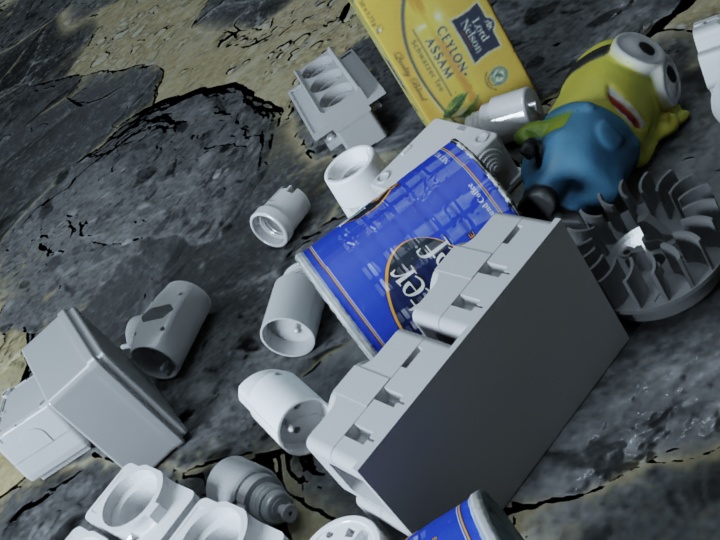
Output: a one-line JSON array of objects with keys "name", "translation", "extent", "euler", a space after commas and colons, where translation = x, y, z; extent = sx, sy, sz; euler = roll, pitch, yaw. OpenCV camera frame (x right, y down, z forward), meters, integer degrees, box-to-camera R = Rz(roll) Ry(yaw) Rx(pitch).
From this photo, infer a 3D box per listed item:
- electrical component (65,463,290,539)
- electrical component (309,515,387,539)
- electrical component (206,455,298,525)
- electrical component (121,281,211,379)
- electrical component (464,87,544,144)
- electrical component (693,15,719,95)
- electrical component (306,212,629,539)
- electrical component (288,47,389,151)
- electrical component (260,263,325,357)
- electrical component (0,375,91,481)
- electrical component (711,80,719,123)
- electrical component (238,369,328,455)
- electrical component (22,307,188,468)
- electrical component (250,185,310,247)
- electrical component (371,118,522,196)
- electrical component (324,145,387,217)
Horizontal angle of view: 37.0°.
[{"name": "electrical component", "translation": [-0.122, 0.197, 0.687], "extent": [0.186, 0.060, 0.105], "euler": [8, 53, 48]}, {"name": "electrical component", "translation": [-0.001, 0.176, 0.611], "extent": [0.055, 0.047, 0.055], "euler": [-24, 35, 18]}, {"name": "electrical component", "translation": [-0.069, 0.150, 0.715], "extent": [0.078, 0.040, 0.040], "euler": [11, 55, 49]}, {"name": "electrical component", "translation": [-0.177, 0.054, 0.937], "extent": [0.079, 0.043, 0.077], "euler": [-13, 39, 34]}, {"name": "electrical component", "translation": [0.116, -0.124, 0.891], "extent": [0.078, 0.040, 0.040], "euler": [-13, 39, 32]}, {"name": "electrical component", "translation": [0.274, -0.158, 0.767], "extent": [0.057, 0.058, 0.078], "euler": [-16, 17, 24]}, {"name": "electrical component", "translation": [0.065, 0.068, 0.633], "extent": [0.186, 0.105, 0.060], "euler": [-49, 34, -19]}, {"name": "electrical component", "translation": [-0.018, -0.162, 1.045], "extent": [0.079, 0.063, 0.121], "euler": [-34, 32, 4]}, {"name": "electrical component", "translation": [-0.050, 0.025, 0.855], "extent": [0.043, 0.043, 0.081], "euler": [-18, 36, 27]}, {"name": "electrical component", "translation": [-0.267, 0.126, 0.921], "extent": [0.062, 0.061, 0.096], "euler": [-33, 25, 5]}, {"name": "electrical component", "translation": [0.266, -0.107, 0.723], "extent": [0.045, 0.045, 0.055], "euler": [-29, 33, 11]}, {"name": "electrical component", "translation": [-0.056, 0.096, 0.770], "extent": [0.043, 0.043, 0.081], "euler": [-43, 32, -10]}, {"name": "electrical component", "translation": [-0.202, 0.096, 0.847], "extent": [0.056, 0.108, 0.109], "euler": [-44, 33, -7]}, {"name": "electrical component", "translation": [-0.071, -0.050, 0.976], "extent": [0.040, 0.040, 0.046], "euler": [-3, 39, 41]}, {"name": "electrical component", "translation": [0.068, -0.072, 0.863], "extent": [0.099, 0.048, 0.100], "euler": [-46, 34, -13]}, {"name": "electrical component", "translation": [0.002, -0.075, 0.930], "extent": [0.055, 0.047, 0.055], "euler": [-25, 34, 18]}]
